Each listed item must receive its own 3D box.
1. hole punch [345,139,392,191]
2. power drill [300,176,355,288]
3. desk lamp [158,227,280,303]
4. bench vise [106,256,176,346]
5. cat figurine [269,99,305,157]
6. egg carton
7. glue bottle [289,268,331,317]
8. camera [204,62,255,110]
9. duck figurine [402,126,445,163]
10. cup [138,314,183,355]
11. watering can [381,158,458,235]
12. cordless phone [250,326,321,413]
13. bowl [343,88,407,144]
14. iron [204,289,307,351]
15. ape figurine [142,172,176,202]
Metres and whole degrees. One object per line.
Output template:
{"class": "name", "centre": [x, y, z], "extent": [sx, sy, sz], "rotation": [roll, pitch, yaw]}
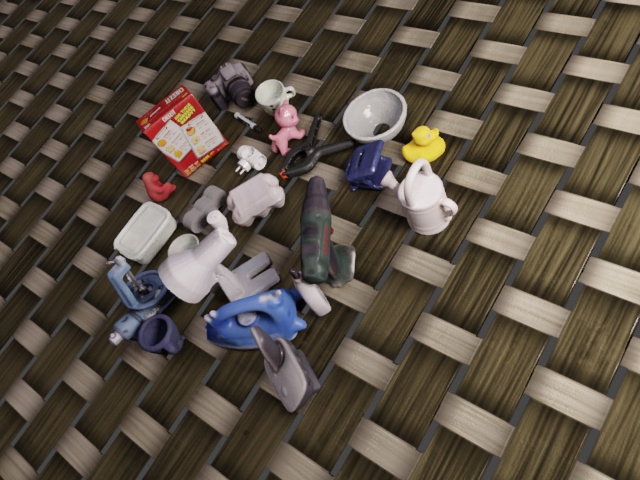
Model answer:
{"class": "hole punch", "centre": [0.112, -0.183, 1.395], "extent": [0.100, 0.091, 0.109], "rotation": [6, 64, 25]}
{"class": "power drill", "centre": [0.012, 0.004, 1.253], "extent": [0.075, 0.209, 0.229], "rotation": [-6, 59, 19]}
{"class": "desk lamp", "centre": [-0.232, 0.067, 1.313], "extent": [0.203, 0.214, 0.117], "rotation": [-34, 54, 1]}
{"class": "bench vise", "centre": [-0.433, 0.143, 1.348], "extent": [0.121, 0.220, 0.207], "rotation": [1, 61, 23]}
{"class": "cat figurine", "centre": [-0.097, -0.309, 1.540], "extent": [0.067, 0.118, 0.128], "rotation": [21, 71, 31]}
{"class": "egg carton", "centre": [-0.166, -0.105, 1.477], "extent": [0.150, 0.070, 0.107], "rotation": [-32, 54, 2]}
{"class": "glue bottle", "centre": [-0.030, 0.102, 1.234], "extent": [0.037, 0.174, 0.078], "rotation": [-32, 54, 2]}
{"class": "camera", "centre": [-0.262, -0.451, 1.703], "extent": [0.143, 0.101, 0.136], "rotation": [-34, 54, 1]}
{"class": "duck figurine", "centre": [0.243, -0.236, 1.375], "extent": [0.104, 0.086, 0.077], "rotation": [-17, 56, 13]}
{"class": "cup", "centre": [-0.354, 0.237, 1.336], "extent": [0.117, 0.095, 0.092], "rotation": [33, 77, 34]}
{"class": "watering can", "centre": [0.212, -0.100, 1.241], "extent": [0.172, 0.195, 0.101], "rotation": [2, 62, 23]}
{"class": "cordless phone", "centre": [-0.084, 0.256, 1.158], "extent": [0.094, 0.185, 0.147], "rotation": [-38, 54, -2]}
{"class": "bowl", "centre": [0.147, -0.301, 1.461], "extent": [0.167, 0.075, 0.167], "rotation": [-10, 58, 17]}
{"class": "iron", "centre": [-0.166, 0.170, 1.270], "extent": [0.258, 0.142, 0.118], "rotation": [-17, 56, 13]}
{"class": "ape figurine", "centre": [-0.465, -0.158, 1.619], "extent": [0.076, 0.092, 0.077], "rotation": [-45, 55, -7]}
